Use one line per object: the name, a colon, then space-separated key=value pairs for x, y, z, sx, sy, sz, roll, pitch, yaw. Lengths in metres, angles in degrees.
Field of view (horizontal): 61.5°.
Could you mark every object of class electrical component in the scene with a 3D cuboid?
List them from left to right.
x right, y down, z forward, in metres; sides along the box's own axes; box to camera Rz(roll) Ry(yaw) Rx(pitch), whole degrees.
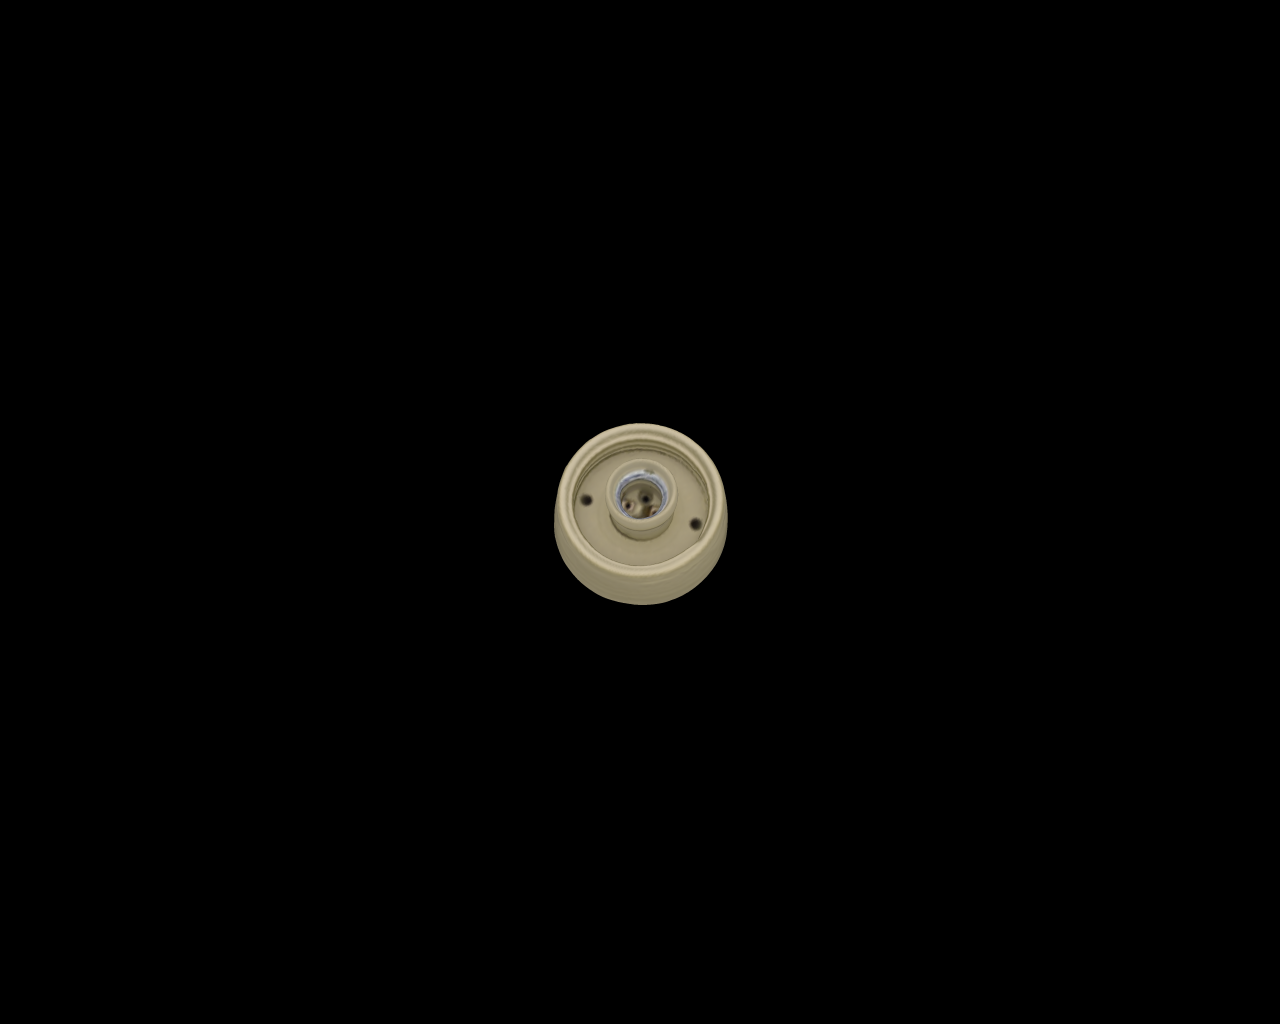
electrical component: x=0.001 y=-0.003 z=0.650 sx=0.108 sy=0.108 sz=0.060 roll=0 pitch=-21 yaw=0
